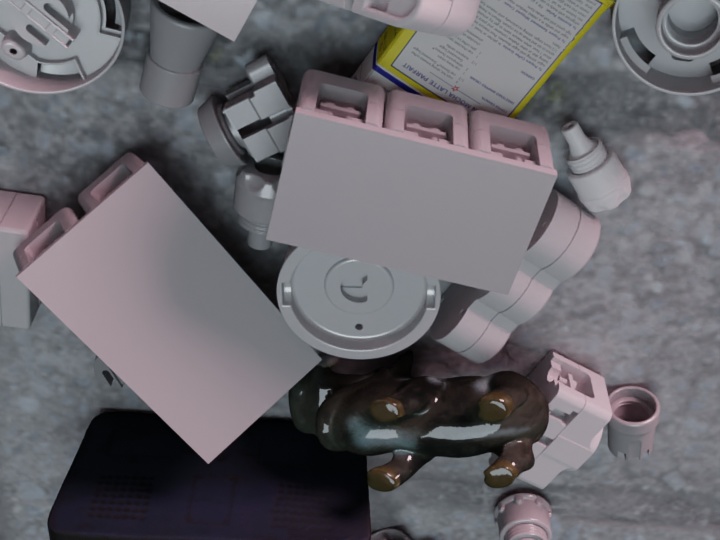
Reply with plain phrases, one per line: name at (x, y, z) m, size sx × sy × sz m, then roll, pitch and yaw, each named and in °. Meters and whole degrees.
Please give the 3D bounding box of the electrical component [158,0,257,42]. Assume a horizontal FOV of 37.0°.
electrical component at (-0.112, -0.208, 0.589) m, size 0.150 × 0.061 × 0.089 m, roll 27°, pitch 121°, yaw -16°

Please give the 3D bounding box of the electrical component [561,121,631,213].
electrical component at (0.148, -0.069, 0.693) m, size 0.035 × 0.035 × 0.061 m, roll -27°, pitch 117°, yaw 19°

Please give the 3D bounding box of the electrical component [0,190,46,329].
electrical component at (-0.223, -0.005, 0.742) m, size 0.076 × 0.047 × 0.083 m, roll 8°, pitch 125°, yaw -4°

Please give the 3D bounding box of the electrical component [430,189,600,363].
electrical component at (0.090, -0.002, 0.729) m, size 0.074 × 0.052 × 0.138 m, roll 30°, pitch 120°, yaw -18°

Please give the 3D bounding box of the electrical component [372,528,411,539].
electrical component at (0.050, 0.257, 0.915) m, size 0.079 × 0.043 × 0.077 m, roll -17°, pitch 122°, yaw 13°

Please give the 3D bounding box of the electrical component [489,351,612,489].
electrical component at (0.144, 0.115, 0.810) m, size 0.056 × 0.050 × 0.089 m, roll 26°, pitch 121°, yaw -15°

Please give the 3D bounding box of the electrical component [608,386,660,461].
electrical component at (0.206, 0.118, 0.817) m, size 0.040 × 0.040 × 0.046 m, roll -5°, pitch 130°, yaw 5°

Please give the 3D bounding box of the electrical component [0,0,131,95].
electrical component at (-0.185, -0.152, 0.628) m, size 0.099 × 0.064 × 0.099 m, roll 1°, pitch 124°, yaw 1°

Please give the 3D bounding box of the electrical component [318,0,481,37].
electrical component at (0.019, -0.163, 0.581) m, size 0.059 × 0.095 × 0.053 m, roll -4°, pitch 116°, yaw -49°

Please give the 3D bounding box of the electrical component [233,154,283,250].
electrical component at (-0.063, -0.043, 0.713) m, size 0.043 × 0.043 × 0.062 m, roll 9°, pitch 126°, yaw -4°

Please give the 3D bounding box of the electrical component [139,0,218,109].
electrical component at (-0.112, -0.132, 0.655) m, size 0.044 × 0.044 × 0.065 m, roll 17°, pitch 129°, yaw -9°

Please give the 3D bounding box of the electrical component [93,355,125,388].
electrical component at (-0.172, 0.058, 0.784) m, size 0.040 × 0.046 × 0.040 m, roll 1°, pitch 125°, yaw 1°

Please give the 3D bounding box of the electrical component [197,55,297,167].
electrical component at (-0.068, -0.095, 0.676) m, size 0.055 × 0.048 × 0.066 m, roll -25°, pitch 121°, yaw 9°

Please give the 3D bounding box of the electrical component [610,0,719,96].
electrical component at (0.197, -0.153, 0.629) m, size 0.099 × 0.064 × 0.099 m, roll 9°, pitch 125°, yaw 13°

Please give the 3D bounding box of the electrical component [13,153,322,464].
electrical component at (-0.128, 0.025, 0.724) m, size 0.105 × 0.060 × 0.186 m, roll -42°, pitch 117°, yaw -6°

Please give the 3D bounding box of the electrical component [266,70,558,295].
electrical component at (0.029, -0.053, 0.638) m, size 0.150 × 0.061 × 0.089 m, roll 13°, pitch 126°, yaw -5°

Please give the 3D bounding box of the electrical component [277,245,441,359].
electrical component at (0.000, 0.000, 0.729) m, size 0.108 × 0.060 × 0.108 m, roll 1°, pitch 125°, yaw 1°

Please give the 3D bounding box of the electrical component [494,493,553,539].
electrical component at (0.134, 0.216, 0.872) m, size 0.048 × 0.062 × 0.048 m, roll 1°, pitch 125°, yaw 1°
